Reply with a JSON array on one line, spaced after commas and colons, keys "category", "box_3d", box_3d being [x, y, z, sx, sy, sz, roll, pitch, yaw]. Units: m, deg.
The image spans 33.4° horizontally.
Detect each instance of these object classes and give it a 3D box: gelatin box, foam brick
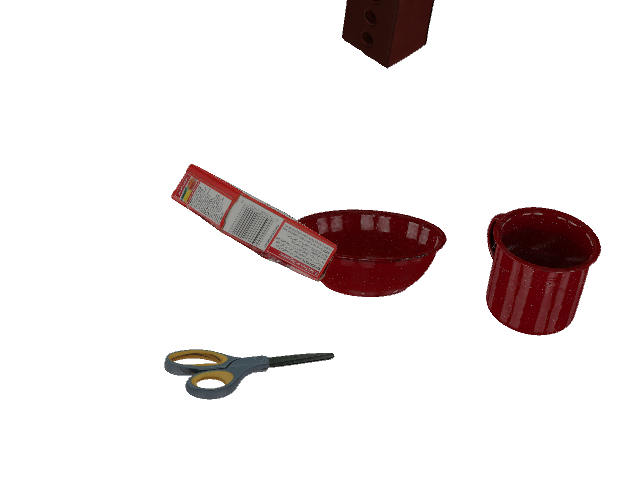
[{"category": "gelatin box", "box_3d": [-0.043, -0.011, 0.694, 0.089, 0.030, 0.073, 29, 2, -37]}, {"category": "foam brick", "box_3d": [0.055, -0.188, 0.850, 0.053, 0.078, 0.051, 37, 56, 23]}]

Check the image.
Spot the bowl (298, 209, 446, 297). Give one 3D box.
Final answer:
[{"category": "bowl", "box_3d": [0.047, 0.017, 1.097, 0.162, 0.055, 0.162, 2, 18, -1]}]

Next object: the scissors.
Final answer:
[{"category": "scissors", "box_3d": [-0.072, 0.148, 1.190, 0.201, 0.016, 0.096, 4, 25, -14]}]

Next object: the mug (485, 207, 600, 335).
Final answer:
[{"category": "mug", "box_3d": [0.187, 0.023, 0.955, 0.093, 0.081, 0.117, -17, 42, -27]}]
